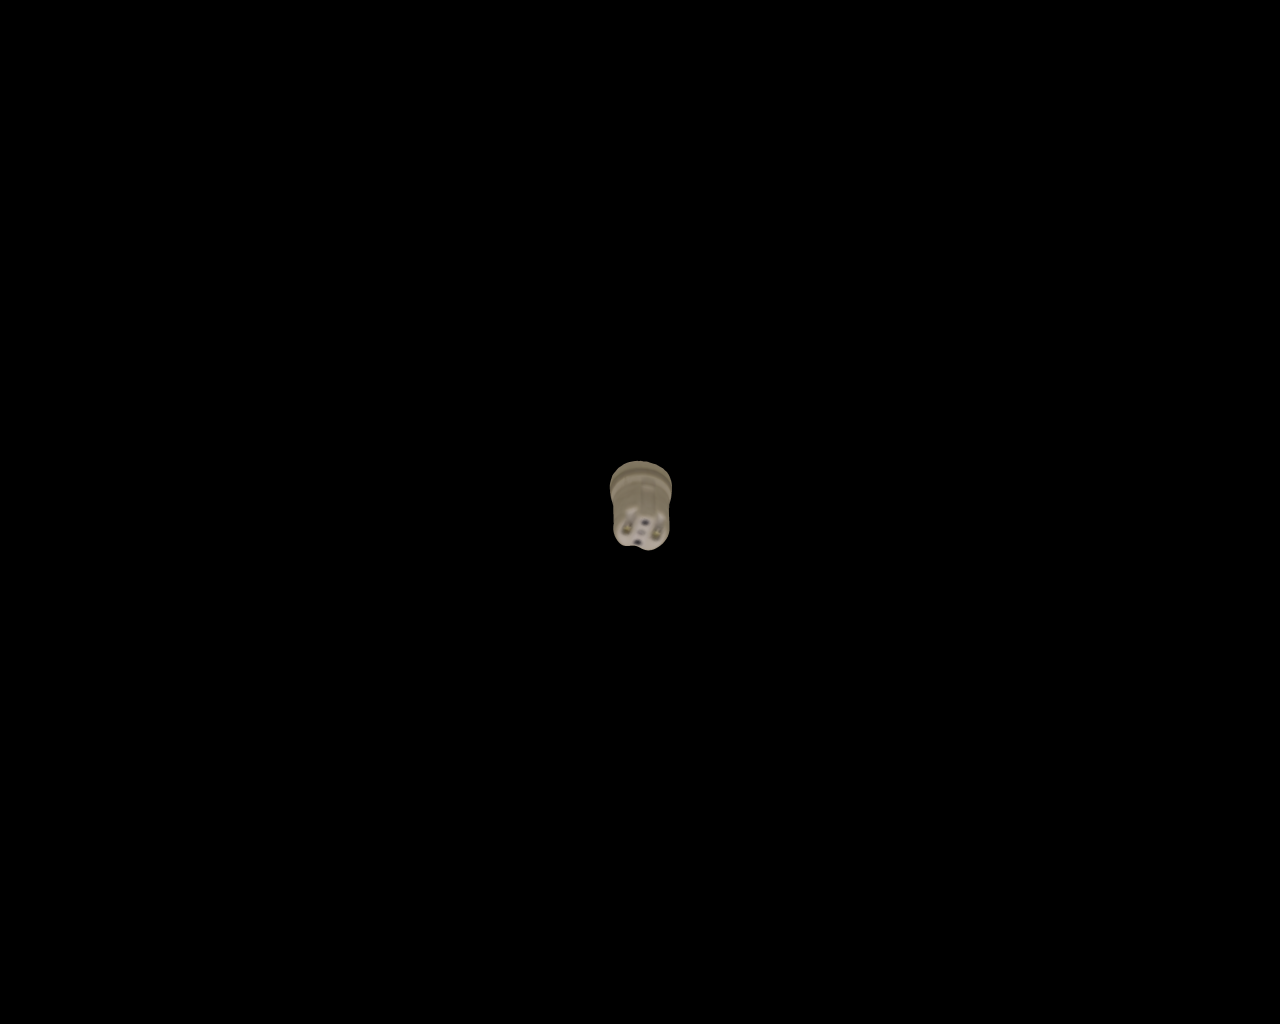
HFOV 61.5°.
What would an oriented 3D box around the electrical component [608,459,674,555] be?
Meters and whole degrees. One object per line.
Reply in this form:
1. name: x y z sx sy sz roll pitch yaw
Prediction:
1. electrical component: 0.001 -0.003 0.650 0.040 0.040 0.046 0 44 0
